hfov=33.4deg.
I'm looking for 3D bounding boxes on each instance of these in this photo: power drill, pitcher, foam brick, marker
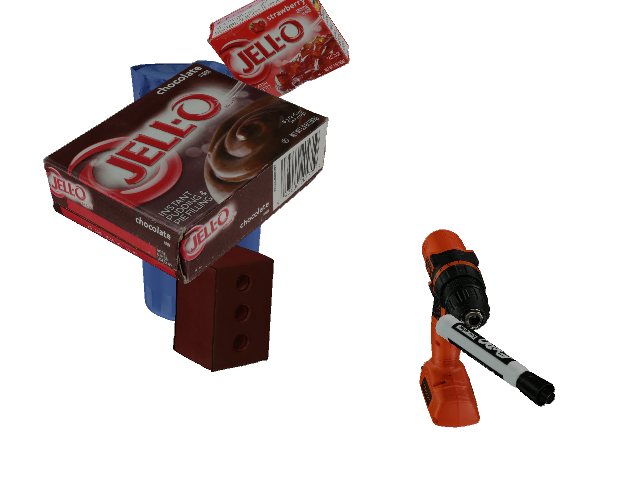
[{"bbox_3d":[0.143,0.102,1.138,0.057,0.188,0.184,-1,24,-2],"label":"power drill"},{"bbox_3d":[-0.109,-0.051,1.032,0.149,0.243,0.145,-2,15,-17],"label":"pitcher"},{"bbox_3d":[-0.070,0.046,0.767,0.052,0.078,0.051,-8,17,-39],"label":"foam brick"},{"bbox_3d":[0.131,0.090,0.806,0.020,0.020,0.121,0,23,-36],"label":"marker"}]

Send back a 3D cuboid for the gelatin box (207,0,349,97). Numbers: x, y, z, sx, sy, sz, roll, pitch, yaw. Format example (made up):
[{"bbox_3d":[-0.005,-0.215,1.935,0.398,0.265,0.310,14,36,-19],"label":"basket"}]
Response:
[{"bbox_3d":[-0.033,-0.154,0.839,0.089,0.030,0.073,-23,-52,19],"label":"gelatin box"}]

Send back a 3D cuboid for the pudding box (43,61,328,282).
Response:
[{"bbox_3d":[-0.064,-0.038,0.528,0.090,0.039,0.113,27,46,26],"label":"pudding box"}]
